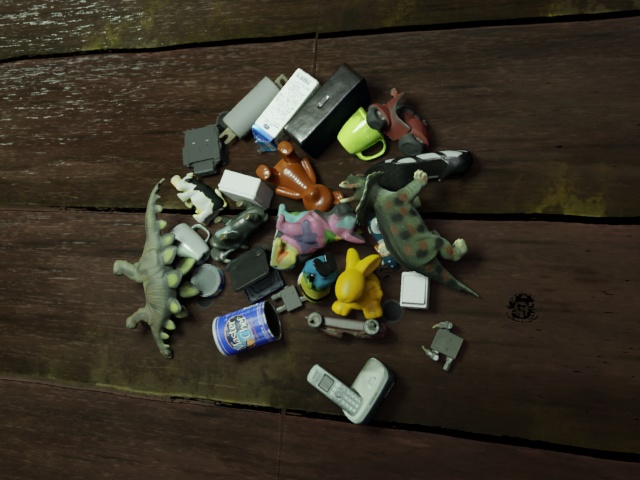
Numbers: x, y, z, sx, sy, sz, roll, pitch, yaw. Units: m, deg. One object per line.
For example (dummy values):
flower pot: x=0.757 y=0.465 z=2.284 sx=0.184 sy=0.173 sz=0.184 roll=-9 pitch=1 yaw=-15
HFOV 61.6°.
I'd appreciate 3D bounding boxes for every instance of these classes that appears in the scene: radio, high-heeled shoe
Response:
radio: x=0.023 y=-0.319 z=1.360 sx=0.229 sy=0.131 sz=0.073 roll=-45 pitch=71 yaw=4
high-heeled shoe: x=0.243 y=-0.186 z=1.317 sx=0.249 sy=0.086 sz=0.145 roll=13 pitch=43 yaw=37

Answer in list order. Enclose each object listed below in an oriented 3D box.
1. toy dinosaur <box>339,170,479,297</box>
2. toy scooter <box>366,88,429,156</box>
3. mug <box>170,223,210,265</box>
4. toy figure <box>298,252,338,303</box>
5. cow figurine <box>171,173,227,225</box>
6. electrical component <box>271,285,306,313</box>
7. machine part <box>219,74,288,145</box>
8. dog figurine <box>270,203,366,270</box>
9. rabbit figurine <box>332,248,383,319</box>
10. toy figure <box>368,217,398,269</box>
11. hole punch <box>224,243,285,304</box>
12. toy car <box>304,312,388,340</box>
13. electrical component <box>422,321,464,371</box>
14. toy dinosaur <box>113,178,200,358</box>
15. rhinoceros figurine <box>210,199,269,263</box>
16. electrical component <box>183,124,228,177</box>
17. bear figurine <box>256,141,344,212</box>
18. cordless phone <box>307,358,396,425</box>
toy dinosaur: x=0.197 y=-0.014 z=1.213 sx=0.192 sy=0.131 sz=0.405 roll=-26 pitch=77 yaw=-22
toy scooter: x=0.200 y=-0.296 z=1.314 sx=0.184 sy=0.075 sz=0.135 roll=31 pitch=60 yaw=-20
mug: x=-0.338 y=0.012 z=1.435 sx=0.107 sy=0.080 sz=0.109 roll=38 pitch=54 yaw=16
toy figure: x=-0.005 y=0.092 z=1.267 sx=0.082 sy=0.180 sz=0.089 roll=-4 pitch=71 yaw=-16
cow figurine: x=-0.330 y=-0.127 z=1.457 sx=0.098 sy=0.068 sz=0.167 roll=-39 pitch=75 yaw=0
electrical component: x=-0.073 y=0.146 z=1.355 sx=0.094 sy=0.021 sz=0.063 roll=-25 pitch=73 yaw=4
machine part: x=-0.179 y=-0.354 z=1.449 sx=0.243 sy=0.079 sz=0.079 roll=-44 pitch=72 yaw=2
dog figurine: x=-0.003 y=-0.004 z=1.298 sx=0.219 sy=0.108 sz=0.191 roll=9 pitch=108 yaw=-2
rabbit figurine: x=0.090 y=0.106 z=1.241 sx=0.122 sy=0.173 sz=0.162 roll=17 pitch=89 yaw=22
toy figure: x=0.155 y=-0.004 z=1.305 sx=0.064 sy=0.058 sz=0.154 roll=-30 pitch=71 yaw=49
hole punch: x=-0.162 y=0.088 z=1.370 sx=0.142 sy=0.092 sz=0.116 roll=-31 pitch=45 yaw=11
toy car: x=0.060 y=0.207 z=1.272 sx=0.202 sy=0.089 sz=0.053 roll=4 pitch=79 yaw=15
electrical component: x=0.283 y=0.236 z=1.227 sx=0.078 sy=0.045 sz=0.102 roll=30 pitch=89 yaw=20
toy dinosaur: x=-0.417 y=0.084 z=1.384 sx=0.199 sy=0.105 sz=0.470 roll=-6 pitch=99 yaw=19
rhinoceros figurine: x=-0.217 y=-0.020 z=1.385 sx=0.190 sy=0.112 sz=0.073 roll=-43 pitch=56 yaw=14
electrical component: x=-0.316 y=-0.244 z=1.482 sx=0.115 sy=0.058 sz=0.134 roll=-11 pitch=76 yaw=16
bear figurine: x=-0.045 y=-0.135 z=1.349 sx=0.120 sy=0.131 sz=0.196 roll=-46 pitch=66 yaw=4
cordless phone: x=0.071 y=0.324 z=1.253 sx=0.184 sy=0.088 sz=0.146 roll=31 pitch=89 yaw=23
